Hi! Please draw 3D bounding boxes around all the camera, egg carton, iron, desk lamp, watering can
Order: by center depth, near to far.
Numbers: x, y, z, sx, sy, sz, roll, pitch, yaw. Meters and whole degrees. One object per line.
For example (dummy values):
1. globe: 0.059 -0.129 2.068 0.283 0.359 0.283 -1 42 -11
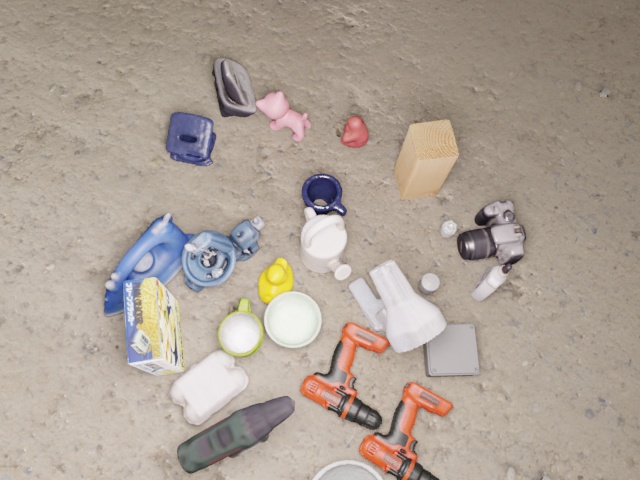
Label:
1. desk lamp: 0.152 0.134 1.181 0.118 0.213 0.203 -30 75 -11
2. egg carton: -0.229 0.301 1.183 0.150 0.069 0.107 -38 77 -14
3. iron: -0.385 0.051 1.223 0.118 0.141 0.258 36 74 10
4. watering can: 0.013 0.003 1.229 0.172 0.194 0.101 40 74 11
5. camera: 0.383 -0.014 1.300 0.137 0.101 0.143 -9 72 -5

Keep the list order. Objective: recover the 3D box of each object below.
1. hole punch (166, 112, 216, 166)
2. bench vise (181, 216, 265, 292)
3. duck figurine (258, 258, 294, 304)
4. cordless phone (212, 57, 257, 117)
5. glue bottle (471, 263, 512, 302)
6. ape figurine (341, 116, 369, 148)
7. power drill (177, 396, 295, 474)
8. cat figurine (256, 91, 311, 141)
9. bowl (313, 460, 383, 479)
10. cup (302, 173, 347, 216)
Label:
1. hole punch: -0.303 -0.237 1.350 0.108 0.091 0.101 11 71 1
2. bench vise: -0.215 0.005 1.205 0.121 0.220 0.207 31 73 8
3. duck figurine: -0.098 0.087 1.253 0.077 0.086 0.105 21 72 5
4. cordless phone: -0.209 -0.388 1.356 0.094 0.185 0.147 -16 73 -7
5. glue bottle: 0.377 0.081 1.229 0.037 0.173 0.078 37 74 10
6. ape figurine: 0.083 -0.267 1.377 0.078 0.092 0.076 -43 78 -14
7. power drill: -0.151 0.365 1.092 0.230 0.208 0.075 -26 74 -11
8. cat figurine: -0.085 -0.307 1.370 0.127 0.118 0.067 23 72 6
9. bowl: 0.052 0.518 1.120 0.167 0.075 0.167 1 71 -2
10. cup: 0.014 -0.086 1.311 0.117 0.095 0.092 40 74 11
